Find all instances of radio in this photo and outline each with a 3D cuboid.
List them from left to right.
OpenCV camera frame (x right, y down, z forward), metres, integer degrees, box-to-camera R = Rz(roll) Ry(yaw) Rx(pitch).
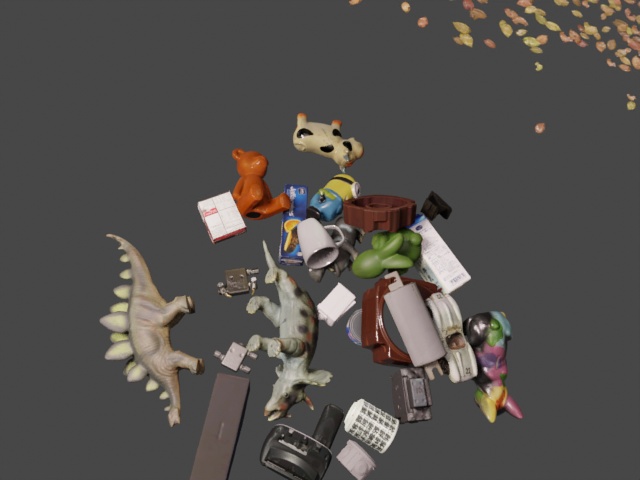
[{"bbox_3d":[-0.204,0.400,1.112,0.073,0.131,0.229,14,67,-2],"label":"radio"}]

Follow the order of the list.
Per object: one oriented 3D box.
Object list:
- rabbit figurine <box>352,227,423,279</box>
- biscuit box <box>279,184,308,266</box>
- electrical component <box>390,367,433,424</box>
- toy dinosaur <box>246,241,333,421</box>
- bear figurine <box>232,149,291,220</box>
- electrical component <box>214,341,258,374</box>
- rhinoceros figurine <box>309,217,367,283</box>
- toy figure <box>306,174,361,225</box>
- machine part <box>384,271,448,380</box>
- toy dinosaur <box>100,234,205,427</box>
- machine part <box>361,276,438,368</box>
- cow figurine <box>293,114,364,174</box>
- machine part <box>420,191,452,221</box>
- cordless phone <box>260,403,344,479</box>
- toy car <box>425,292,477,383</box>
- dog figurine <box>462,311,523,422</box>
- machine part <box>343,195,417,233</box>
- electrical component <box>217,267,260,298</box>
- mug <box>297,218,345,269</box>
[{"bbox_3d":[0.162,0.046,1.280,0.170,0.159,0.121,-27,94,-31],"label":"rabbit figurine"},{"bbox_3d":[-0.066,-0.040,1.349,0.063,0.059,0.202,4,67,-6],"label":"biscuit box"},{"bbox_3d":[0.202,0.343,1.188,0.058,0.134,0.115,-4,67,-10],"label":"electrical component"},{"bbox_3d":[-0.061,0.194,1.224,0.192,0.131,0.405,32,46,-37],"label":"toy dinosaur"},{"bbox_3d":[-0.152,-0.153,1.344,0.120,0.132,0.196,18,60,-35],"label":"bear figurine"},{"bbox_3d":[-0.193,0.265,1.228,0.094,0.021,0.063,25,67,4],"label":"electrical component"},{"bbox_3d":[0.041,0.023,1.330,0.112,0.073,0.190,29,67,3],"label":"rhinoceros figurine"},{"bbox_3d":[0.031,-0.105,1.359,0.089,0.082,0.180,48,55,6],"label":"toy figure"},{"bbox_3d":[0.206,0.181,1.163,0.079,0.079,0.243,-20,78,-15],"label":"machine part"},{"bbox_3d":[-0.380,0.181,1.197,0.199,0.105,0.471,-13,66,-9],"label":"toy dinosaur"},{"bbox_3d":[0.202,0.192,1.251,0.201,0.087,0.201,12,67,-18],"label":"machine part"},{"bbox_3d":[0.023,-0.255,1.436,0.195,0.085,0.127,12,61,-5],"label":"cow figurine"},{"bbox_3d":[0.302,-0.087,1.395,0.084,0.039,0.139,54,30,9],"label":"machine part"},{"bbox_3d":[-0.033,0.423,1.166,0.147,0.088,0.184,26,56,4],"label":"cordless phone"},{"bbox_3d":[0.290,0.215,1.199,0.073,0.056,0.201,-8,74,-26],"label":"toy car"},{"bbox_3d":[0.391,0.294,1.216,0.108,0.191,0.219,-3,53,-15],"label":"dog figurine"},{"bbox_3d":[0.143,-0.066,1.297,0.179,0.179,0.056,-4,108,-9],"label":"machine part"},{"bbox_3d":[-0.194,0.103,1.282,0.102,0.045,0.078,-2,70,-8],"label":"electrical component"},{"bbox_3d":[-0.003,-0.004,1.264,0.109,0.080,0.107,-28,58,-1],"label":"mug"}]
